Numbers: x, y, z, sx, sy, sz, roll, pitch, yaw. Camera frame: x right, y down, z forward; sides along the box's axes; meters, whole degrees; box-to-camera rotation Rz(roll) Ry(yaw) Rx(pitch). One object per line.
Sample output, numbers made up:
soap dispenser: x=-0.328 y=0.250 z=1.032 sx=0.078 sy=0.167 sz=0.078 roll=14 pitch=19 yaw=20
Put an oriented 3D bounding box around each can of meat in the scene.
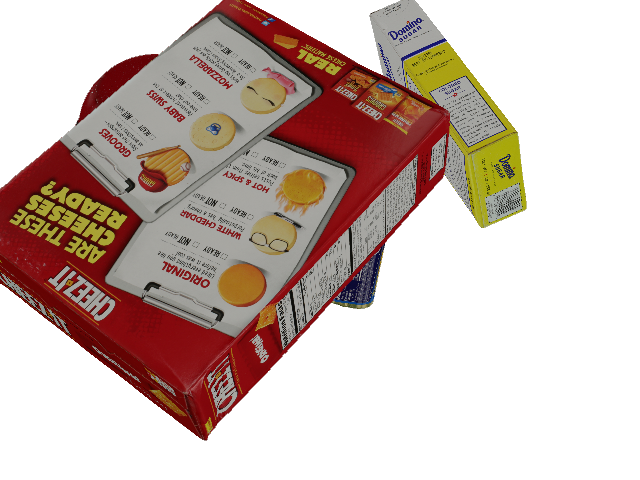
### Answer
can of meat: x=0.032 y=0.005 z=1.033 sx=0.057 sy=0.084 sz=0.102 roll=8 pitch=30 yaw=-3

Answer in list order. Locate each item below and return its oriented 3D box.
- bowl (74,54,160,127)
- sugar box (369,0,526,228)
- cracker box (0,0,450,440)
bowl: x=-0.159 y=-0.124 z=0.996 sx=0.162 sy=0.162 sz=0.055 roll=0 pitch=-41 yaw=7
sugar box: x=0.098 y=-0.102 z=0.828 sx=0.048 sy=0.176 sz=0.093 roll=-23 pitch=-38 yaw=-3
cracker box: x=-0.056 y=-0.022 z=0.591 sx=0.164 sy=0.213 sz=0.072 roll=33 pitch=-25 yaw=23
